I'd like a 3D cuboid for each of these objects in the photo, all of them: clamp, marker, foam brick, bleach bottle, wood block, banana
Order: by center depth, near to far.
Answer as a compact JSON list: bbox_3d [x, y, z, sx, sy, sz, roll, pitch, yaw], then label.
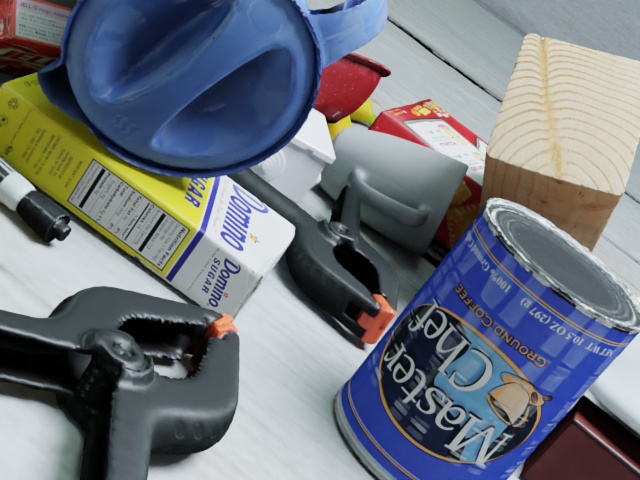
[{"bbox_3d":[-0.100,0.054,0.446,0.164,0.036,0.209,39,19,9],"label":"clamp"},{"bbox_3d":[-0.177,-0.040,0.558,0.121,0.020,0.020,39,21,10],"label":"marker"},{"bbox_3d":[0.172,0.143,0.652,0.078,0.051,0.053,39,20,9],"label":"foam brick"},{"bbox_3d":[-0.005,0.001,0.711,0.120,0.039,0.171,10,28,-25],"label":"clamp"},{"bbox_3d":[0.229,0.103,0.739,0.103,0.068,0.250,41,1,16],"label":"bleach bottle"},{"bbox_3d":[0.170,-0.055,0.767,0.090,0.091,0.206,18,-11,11],"label":"wood block"},{"bbox_3d":[0.023,-0.120,1.015,0.069,0.037,0.197,37,21,3],"label":"banana"}]

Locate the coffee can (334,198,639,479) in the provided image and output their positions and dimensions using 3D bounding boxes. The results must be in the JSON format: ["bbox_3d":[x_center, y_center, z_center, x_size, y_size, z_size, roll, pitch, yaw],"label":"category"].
[{"bbox_3d":[0.088,0.063,0.568,0.102,0.140,0.103,30,22,-14],"label":"coffee can"}]

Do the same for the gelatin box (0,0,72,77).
[{"bbox_3d":[-0.175,-0.123,0.666,0.073,0.030,0.089,-5,-7,43],"label":"gelatin box"}]

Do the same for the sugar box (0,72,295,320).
[{"bbox_3d":[-0.101,-0.031,0.619,0.176,0.048,0.093,34,21,-1],"label":"sugar box"}]

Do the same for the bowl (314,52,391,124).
[{"bbox_3d":[-0.024,-0.136,0.901,0.162,0.055,0.162,14,2,-1],"label":"bowl"}]

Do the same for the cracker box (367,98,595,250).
[{"bbox_3d":[0.142,-0.035,0.965,0.214,0.072,0.164,40,21,9],"label":"cracker box"}]

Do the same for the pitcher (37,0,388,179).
[{"bbox_3d":[-0.062,-0.158,0.631,0.149,0.145,0.243,24,33,-22],"label":"pitcher"}]
